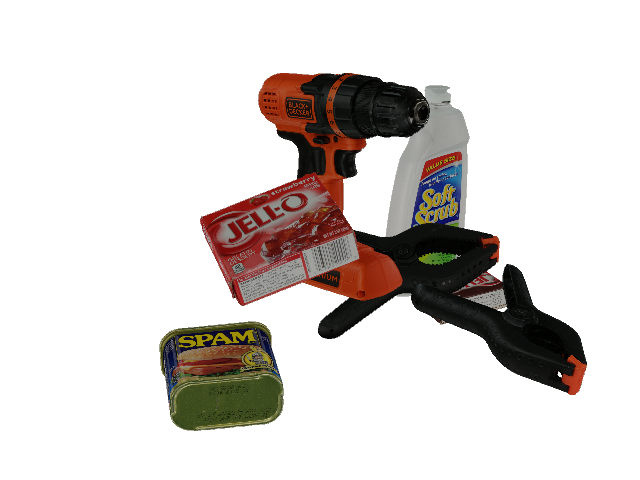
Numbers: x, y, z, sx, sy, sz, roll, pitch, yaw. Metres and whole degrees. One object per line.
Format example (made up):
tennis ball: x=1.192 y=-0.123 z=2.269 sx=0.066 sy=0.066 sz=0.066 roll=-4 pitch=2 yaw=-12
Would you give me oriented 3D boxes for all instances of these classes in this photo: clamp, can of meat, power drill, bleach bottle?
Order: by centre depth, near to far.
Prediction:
power drill: x=0.025 y=-0.048 z=0.900 sx=0.057 sy=0.188 sz=0.185 roll=-18 pitch=21 yaw=-36
can of meat: x=-0.086 y=0.119 z=0.931 sx=0.102 sy=0.057 sz=0.084 roll=-5 pitch=27 yaw=-10
clamp: x=0.176 y=0.072 z=0.937 sx=0.120 sy=0.039 sz=0.172 roll=-23 pitch=42 yaw=-32
clamp: x=0.082 y=0.031 z=1.099 sx=0.210 sy=0.036 sz=0.164 roll=-4 pitch=44 yaw=2
bleach bottle: x=0.127 y=-0.061 z=1.295 sx=0.102 sy=0.251 sz=0.068 roll=-4 pitch=18 yaw=-17

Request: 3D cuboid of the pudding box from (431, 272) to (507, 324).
pudding box: x=0.200 y=0.077 z=1.532 sx=0.113 sy=0.039 sz=0.090 roll=-15 pitch=23 yaw=-17

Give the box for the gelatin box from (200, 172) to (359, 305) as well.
gelatin box: x=-0.029 y=-0.002 z=0.718 sx=0.089 sy=0.030 sz=0.073 roll=-21 pitch=41 yaw=-9
